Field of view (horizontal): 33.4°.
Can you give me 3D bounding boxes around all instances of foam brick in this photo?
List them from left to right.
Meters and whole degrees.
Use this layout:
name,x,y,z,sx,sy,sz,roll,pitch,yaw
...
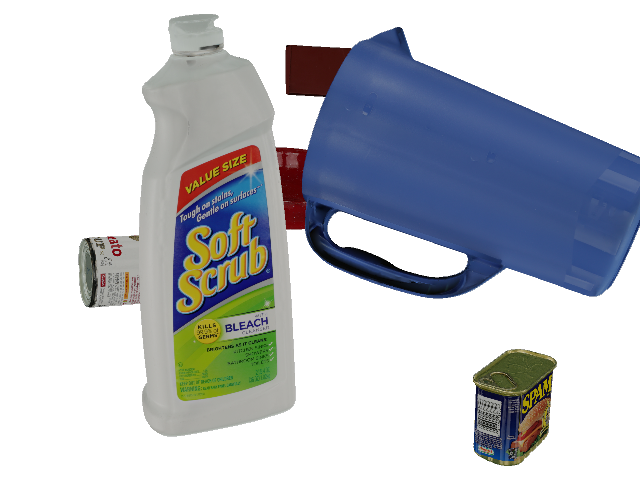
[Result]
name,x,y,z,sx,sy,sz,roll,pitch,yaw
foam brick,0.003,-0.174,1.101,0.078,0.051,0.053,2,10,-6

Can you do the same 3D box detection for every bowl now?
name,x,y,z,sx,sy,sz,roll,pitch,yaw
bowl,-0.037,-0.057,1.276,0.162,0.055,0.162,5,26,-3

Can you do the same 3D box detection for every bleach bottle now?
name,x,y,z,sx,sy,sz,roll,pitch,yaw
bleach bottle,-0.072,-0.009,0.655,0.102,0.251,0.068,-10,20,-14

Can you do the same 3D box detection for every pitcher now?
name,x,y,z,sx,sy,sz,roll,pitch,yaw
pitcher,0.112,-0.040,0.799,0.243,0.149,0.144,23,43,11

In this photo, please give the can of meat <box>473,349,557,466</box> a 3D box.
name,x,y,z,sx,sy,sz,roll,pitch,yaw
can of meat,0.196,0.169,1.081,0.058,0.084,0.101,13,22,34

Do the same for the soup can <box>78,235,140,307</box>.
name,x,y,z,sx,sy,sz,roll,pitch,yaw
soup can,-0.176,0.029,1.026,0.102,0.068,0.069,-2,1,-24
